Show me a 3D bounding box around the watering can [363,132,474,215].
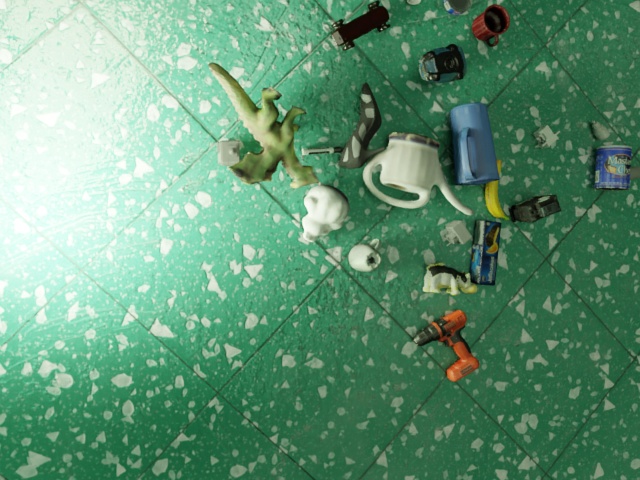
[{"bbox_3d":[0.305,-0.198,1.530,0.347,0.104,0.225,12,88,-4],"label":"watering can"}]

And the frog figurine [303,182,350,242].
[{"bbox_3d":[0.004,-0.073,1.458,0.135,0.123,0.161,47,68,-30],"label":"frog figurine"}]

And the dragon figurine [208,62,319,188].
[{"bbox_3d":[-0.161,-0.266,1.372,0.407,0.122,0.245,26,76,-30],"label":"dragon figurine"}]
